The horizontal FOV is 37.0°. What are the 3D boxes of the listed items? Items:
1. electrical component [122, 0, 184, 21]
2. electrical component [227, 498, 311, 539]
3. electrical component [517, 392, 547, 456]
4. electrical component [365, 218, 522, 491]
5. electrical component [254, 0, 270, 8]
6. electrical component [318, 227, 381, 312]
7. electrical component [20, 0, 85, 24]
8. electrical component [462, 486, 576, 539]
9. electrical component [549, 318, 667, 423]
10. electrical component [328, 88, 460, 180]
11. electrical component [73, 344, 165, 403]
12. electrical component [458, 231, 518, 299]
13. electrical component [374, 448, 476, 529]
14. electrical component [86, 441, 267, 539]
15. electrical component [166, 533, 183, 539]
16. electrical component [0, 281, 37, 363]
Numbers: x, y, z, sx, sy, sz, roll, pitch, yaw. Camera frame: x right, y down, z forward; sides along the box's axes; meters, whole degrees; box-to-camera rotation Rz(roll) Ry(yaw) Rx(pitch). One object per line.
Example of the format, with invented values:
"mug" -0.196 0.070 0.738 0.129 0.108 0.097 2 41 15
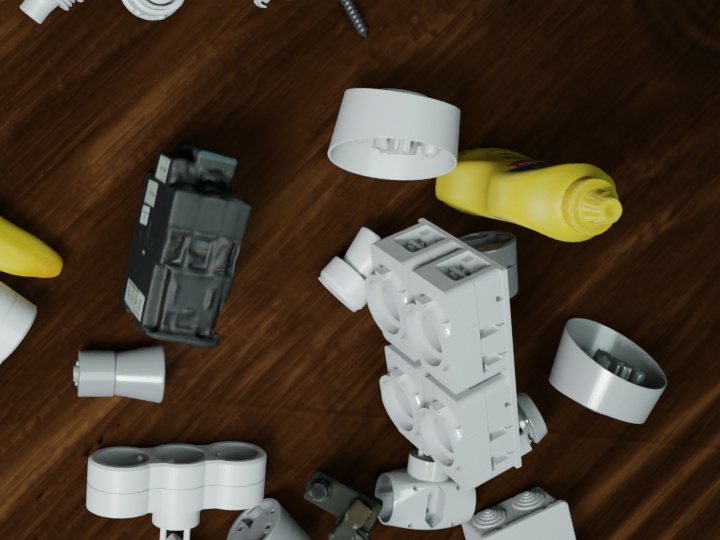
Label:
"electrical component" -0.142 -0.200 0.754 0.048 0.062 0.048 -5 103 -20
"electrical component" -0.072 0.222 0.874 0.055 0.055 0.047 -44 116 -8
"electrical component" 0.129 0.138 0.940 0.055 0.048 0.066 -29 110 -6
"electrical component" 0.064 0.069 0.838 0.060 0.105 0.186 -24 124 -23
"electrical component" -0.067 -0.231 0.788 0.063 0.042 0.081 -48 112 -4
"electrical component" 0.000 0.000 0.861 0.055 0.045 0.045 -47 113 -6
"electrical component" -0.208 -0.199 0.739 0.043 0.043 0.062 39 87 -23
"electrical component" 0.146 0.253 0.968 0.100 0.048 0.099 -20 107 -16
"electrical component" 0.216 0.089 0.938 0.099 0.099 0.064 17 100 -23
"electrical component" 0.028 -0.103 0.824 0.099 0.099 0.064 9 91 -23
"electrical component" -0.182 0.078 0.809 0.065 0.044 0.044 2 100 -17
"electrical component" 0.105 -0.002 0.897 0.055 0.055 0.047 -16 110 -18
"electrical component" 0.058 0.178 0.921 0.077 0.043 0.079 3 100 -22
"electrical component" -0.143 0.178 0.838 0.138 0.052 0.073 1 100 -22
"electrical component" -0.128 0.262 0.848 0.047 0.076 0.083 -46 113 -7
"electrical component" -0.299 0.060 0.752 0.074 0.052 0.138 40 86 -24
